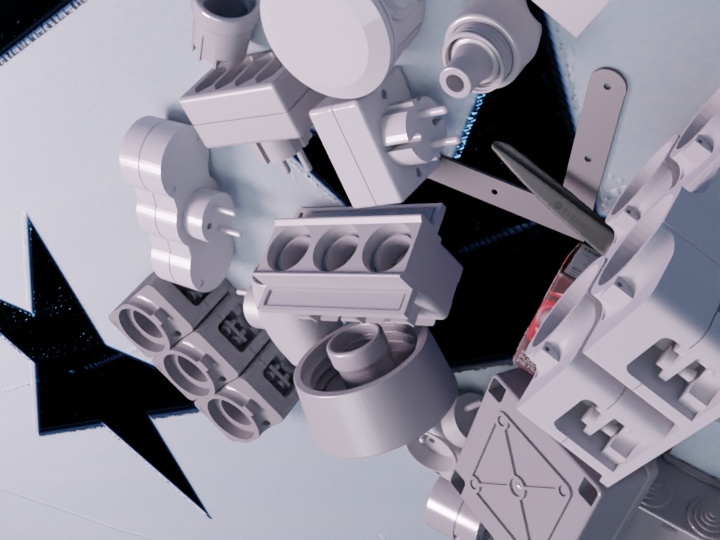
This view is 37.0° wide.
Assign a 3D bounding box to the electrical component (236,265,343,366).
[{"bbox_3d":[-0.058,0.027,0.792,0.079,0.044,0.077,6,131,38],"label":"electrical component"}]

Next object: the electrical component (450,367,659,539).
[{"bbox_3d":[0.121,0.132,0.693,0.108,0.056,0.108,49,137,37],"label":"electrical component"}]

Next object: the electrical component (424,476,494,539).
[{"bbox_3d":[0.082,0.183,0.830,0.047,0.055,0.055,21,139,27],"label":"electrical component"}]

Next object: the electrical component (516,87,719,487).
[{"bbox_3d":[0.146,-0.010,0.470,0.060,0.186,0.105,38,142,2],"label":"electrical component"}]

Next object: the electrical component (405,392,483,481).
[{"bbox_3d":[0.071,0.111,0.773,0.077,0.044,0.079,45,142,-8],"label":"electrical component"}]

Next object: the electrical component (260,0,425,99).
[{"bbox_3d":[-0.009,-0.137,0.579,0.080,0.051,0.080,22,140,20],"label":"electrical component"}]

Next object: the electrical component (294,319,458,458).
[{"bbox_3d":[0.006,0.071,0.737,0.108,0.108,0.060,-1,121,40],"label":"electrical component"}]

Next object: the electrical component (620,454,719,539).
[{"bbox_3d":[0.203,0.172,0.723,0.100,0.048,0.099,27,141,15],"label":"electrical component"}]

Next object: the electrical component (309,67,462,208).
[{"bbox_3d":[0.023,-0.077,0.613,0.077,0.047,0.065,-4,121,42],"label":"electrical component"}]

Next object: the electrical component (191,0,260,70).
[{"bbox_3d":[-0.081,-0.147,0.640,0.040,0.040,0.046,34,148,7],"label":"electrical component"}]

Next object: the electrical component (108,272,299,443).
[{"bbox_3d":[-0.122,0.064,0.868,0.150,0.061,0.089,47,142,-10],"label":"electrical component"}]

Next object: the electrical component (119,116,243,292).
[{"bbox_3d":[-0.115,-0.041,0.763,0.074,0.052,0.138,17,137,27],"label":"electrical component"}]

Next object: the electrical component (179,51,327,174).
[{"bbox_3d":[-0.054,-0.091,0.667,0.083,0.047,0.075,0,130,40],"label":"electrical component"}]

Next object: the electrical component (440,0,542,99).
[{"bbox_3d":[0.062,-0.109,0.540,0.043,0.062,0.043,22,140,20],"label":"electrical component"}]

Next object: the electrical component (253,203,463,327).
[{"bbox_3d":[0.000,0.000,0.700,0.121,0.078,0.063,1,150,39],"label":"electrical component"}]
